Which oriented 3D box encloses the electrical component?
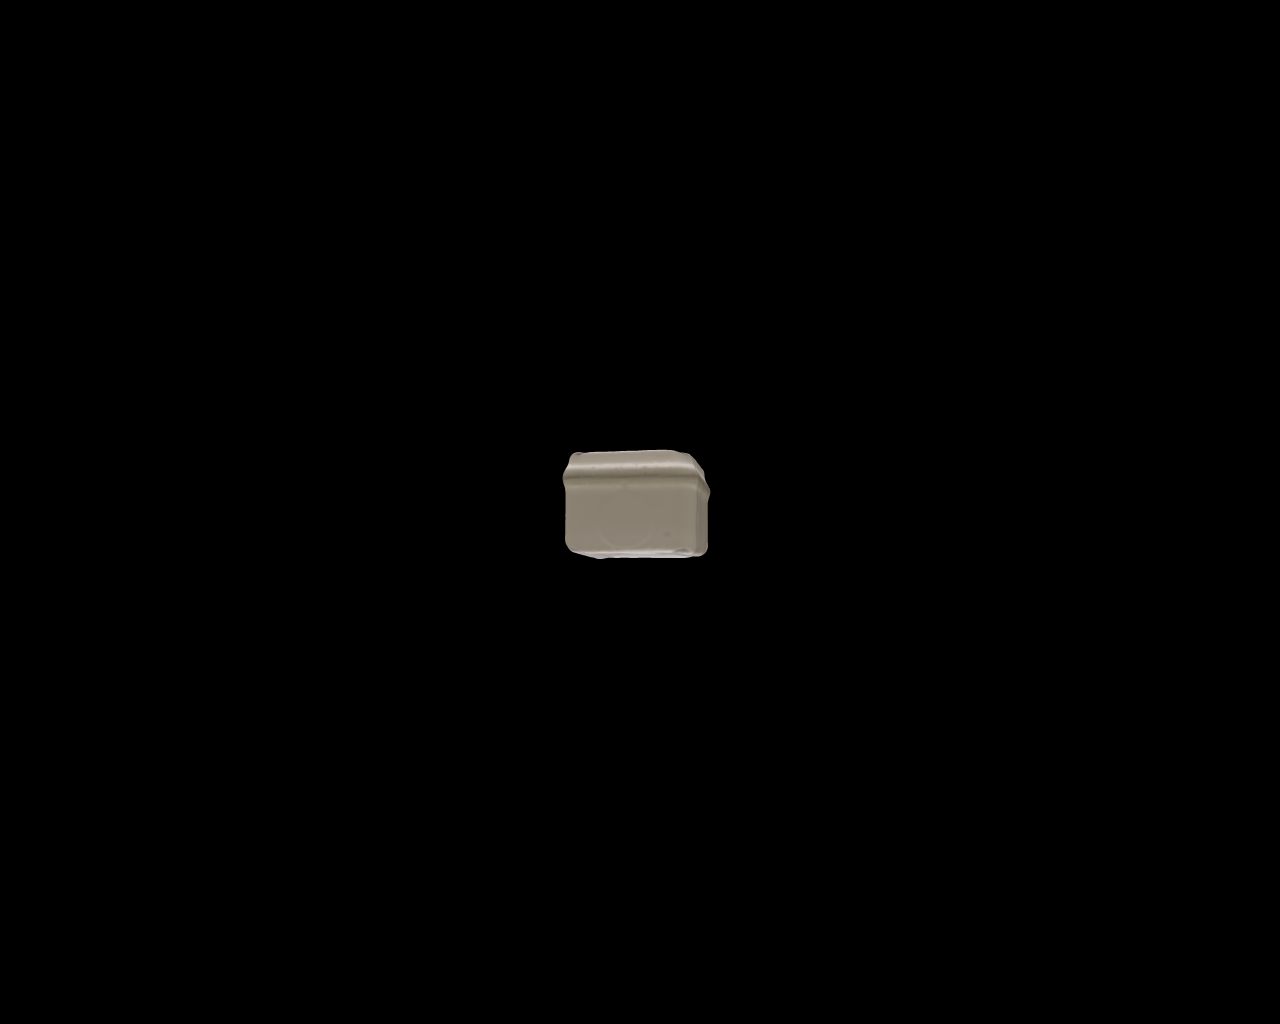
[{"bbox_3d":[0.001,-0.003,0.650,0.078,0.057,0.113,-1,-4,7],"label":"electrical component"}]
